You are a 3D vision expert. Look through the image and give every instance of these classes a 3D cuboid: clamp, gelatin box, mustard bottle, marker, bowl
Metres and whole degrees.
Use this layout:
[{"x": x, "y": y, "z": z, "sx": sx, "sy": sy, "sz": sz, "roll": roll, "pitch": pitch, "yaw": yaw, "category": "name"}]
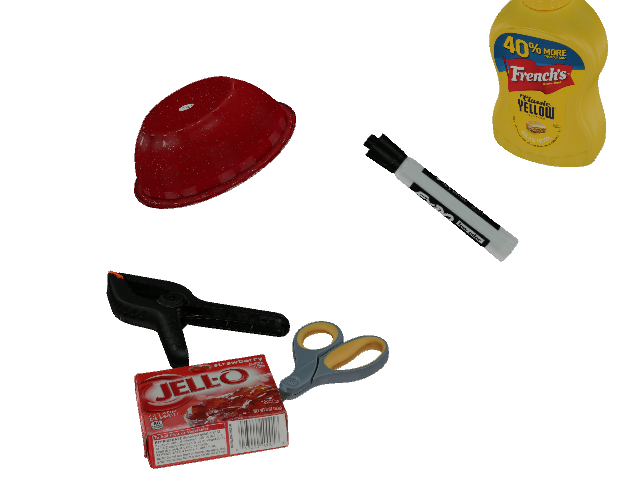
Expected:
[{"x": -0.160, "y": 0.080, "z": 1.132, "sx": 0.210, "sy": 0.036, "sz": 0.164, "roll": 18, "pitch": 21, "yaw": 28, "category": "clamp"}, {"x": -0.071, "y": 0.107, "z": 0.679, "sx": 0.089, "sy": 0.030, "sz": 0.073, "roll": -7, "pitch": 24, "yaw": -12, "category": "gelatin box"}, {"x": 0.189, "y": -0.150, "z": 0.886, "sx": 0.096, "sy": 0.191, "sz": 0.058, "roll": 20, "pitch": 54, "yaw": 28, "category": "mustard bottle"}, {"x": 0.079, "y": -0.030, "z": 0.711, "sx": 0.121, "sy": 0.020, "sz": 0.020, "roll": 39, "pitch": 1, "yaw": 1, "category": "marker"}, {"x": -0.106, "y": -0.098, "z": 0.947, "sx": 0.162, "sy": 0.055, "sz": 0.162, "roll": -20, "pitch": 32, "yaw": 13, "category": "bowl"}]

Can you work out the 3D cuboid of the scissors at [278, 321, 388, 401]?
[{"x": -0.031, "y": 0.117, "z": 0.937, "sx": 0.201, "sy": 0.016, "sz": 0.096, "roll": -18, "pitch": 33, "yaw": -31, "category": "scissors"}]
